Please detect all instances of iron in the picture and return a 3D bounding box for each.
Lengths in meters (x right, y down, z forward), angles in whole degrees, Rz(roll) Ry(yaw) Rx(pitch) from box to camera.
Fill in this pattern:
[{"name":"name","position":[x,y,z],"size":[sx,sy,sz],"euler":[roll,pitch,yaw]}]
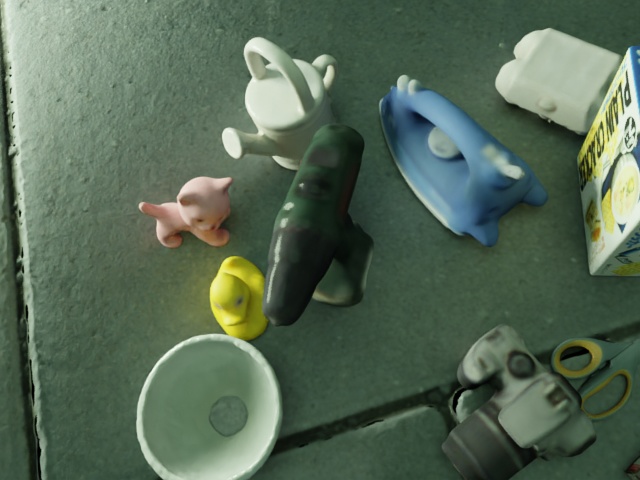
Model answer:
[{"name":"iron","position":[0.149,-0.122,0.681],"size":[0.119,0.142,0.257],"euler":[-39,67,-5]}]

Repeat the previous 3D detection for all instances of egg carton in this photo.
[{"name":"egg carton","position":[0.304,-0.198,0.719],"size":[0.150,0.069,0.107],"euler":[31,78,20]}]

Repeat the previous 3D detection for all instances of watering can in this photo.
[{"name":"watering can","position":[-0.044,-0.167,0.707],"size":[0.100,0.194,0.173],"euler":[18,74,17]}]

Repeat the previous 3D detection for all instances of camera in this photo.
[{"name":"camera","position":[0.184,0.179,0.584],"size":[0.137,0.101,0.143],"euler":[-37,67,-4]}]

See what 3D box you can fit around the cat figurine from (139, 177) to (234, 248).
[{"name":"cat figurine","position":[-0.163,-0.040,0.724],"size":[0.127,0.118,0.067],"euler":[-4,69,10]}]

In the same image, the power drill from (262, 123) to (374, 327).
[{"name":"power drill","position":[0.006,0.002,0.626],"size":[0.075,0.209,0.230],"euler":[8,71,14]}]

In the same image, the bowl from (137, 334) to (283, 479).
[{"name":"bowl","position":[-0.115,0.195,0.650],"size":[0.167,0.075,0.167],"euler":[-4,69,10]}]

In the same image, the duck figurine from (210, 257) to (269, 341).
[{"name":"duck figurine","position":[-0.104,0.064,0.691],"size":[0.077,0.086,0.104],"euler":[-14,68,6]}]
